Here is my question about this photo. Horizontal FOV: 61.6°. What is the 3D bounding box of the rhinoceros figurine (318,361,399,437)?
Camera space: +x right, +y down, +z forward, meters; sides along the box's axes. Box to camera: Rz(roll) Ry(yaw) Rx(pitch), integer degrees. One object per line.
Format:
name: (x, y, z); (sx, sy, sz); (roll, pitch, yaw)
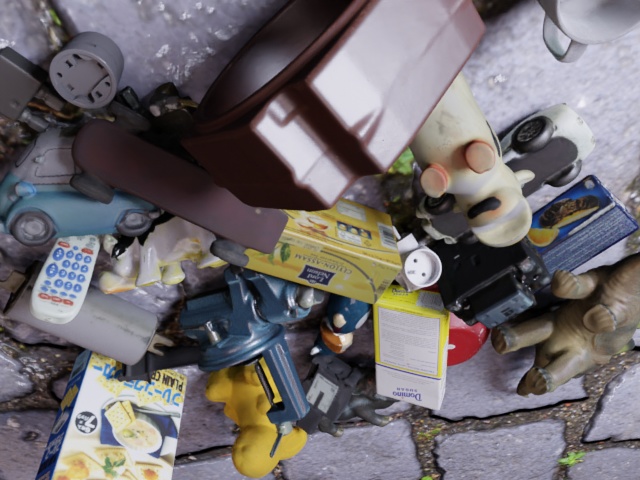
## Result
rhinoceros figurine: (0.063, 0.240, 0.853); (0.190, 0.073, 0.112); (-27, 118, 22)

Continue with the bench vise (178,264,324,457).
bench vise: (-0.067, 0.135, 0.679); (0.224, 0.129, 0.240); (-18, 97, 22)

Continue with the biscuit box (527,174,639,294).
biscuit box: (0.272, 0.012, 0.660); (0.062, 0.059, 0.202); (32, 123, -30)

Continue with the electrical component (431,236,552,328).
electrical component: (0.196, 0.035, 0.626); (0.058, 0.134, 0.115); (33, 120, -30)

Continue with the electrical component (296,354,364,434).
electrical component: (0.007, 0.228, 0.792); (0.075, 0.048, 0.119); (27, 115, 18)

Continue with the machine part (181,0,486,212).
machine part: (0.000, -0.123, 0.402); (0.087, 0.201, 0.201); (43, 73, -29)

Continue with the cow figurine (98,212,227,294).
cow figurine: (-0.185, 0.004, 0.608); (0.167, 0.098, 0.068); (-17, 175, 13)

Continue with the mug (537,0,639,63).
mug: (0.206, -0.205, 0.425); (0.081, 0.107, 0.109); (-3, 136, 0)

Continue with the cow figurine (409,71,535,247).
cow figurine: (0.131, -0.081, 0.501); (0.085, 0.127, 0.195); (-30, 89, 27)

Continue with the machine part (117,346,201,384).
machine part: (-0.214, 0.171, 0.769); (0.139, 0.084, 0.039); (0, 111, -15)

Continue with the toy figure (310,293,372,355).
toy figure: (0.028, 0.110, 0.727); (0.064, 0.058, 0.154); (-18, 142, -35)

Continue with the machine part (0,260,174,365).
machine part: (-0.300, 0.096, 0.685); (0.243, 0.079, 0.079); (32, 123, -30)

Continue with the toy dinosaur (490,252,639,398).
toy dinosaur: (0.344, 0.131, 0.719); (0.198, 0.105, 0.470); (-10, 148, -21)

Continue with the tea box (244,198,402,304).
tea box: (-0.001, -0.002, 0.603); (0.169, 0.098, 0.068); (18, 128, -17)

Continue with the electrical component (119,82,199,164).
electrical component: (-0.143, -0.107, 0.532); (0.078, 0.045, 0.102); (-12, 132, 5)

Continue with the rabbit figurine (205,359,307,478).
rabbit figurine: (-0.095, 0.275, 0.801); (0.122, 0.173, 0.162); (-21, 126, 10)

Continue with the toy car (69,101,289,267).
toy car: (-0.128, -0.048, 0.499); (0.202, 0.053, 0.089); (25, 88, -11)

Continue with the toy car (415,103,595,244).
toy car: (0.196, -0.064, 0.587); (0.073, 0.056, 0.202); (38, 123, -25)

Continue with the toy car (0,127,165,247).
toy car: (-0.241, -0.059, 0.535); (0.162, 0.109, 0.102); (-4, 115, -12)

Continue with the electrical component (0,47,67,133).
electrical component: (-0.291, -0.144, 0.504); (0.063, 0.021, 0.094); (-35, 127, 26)
